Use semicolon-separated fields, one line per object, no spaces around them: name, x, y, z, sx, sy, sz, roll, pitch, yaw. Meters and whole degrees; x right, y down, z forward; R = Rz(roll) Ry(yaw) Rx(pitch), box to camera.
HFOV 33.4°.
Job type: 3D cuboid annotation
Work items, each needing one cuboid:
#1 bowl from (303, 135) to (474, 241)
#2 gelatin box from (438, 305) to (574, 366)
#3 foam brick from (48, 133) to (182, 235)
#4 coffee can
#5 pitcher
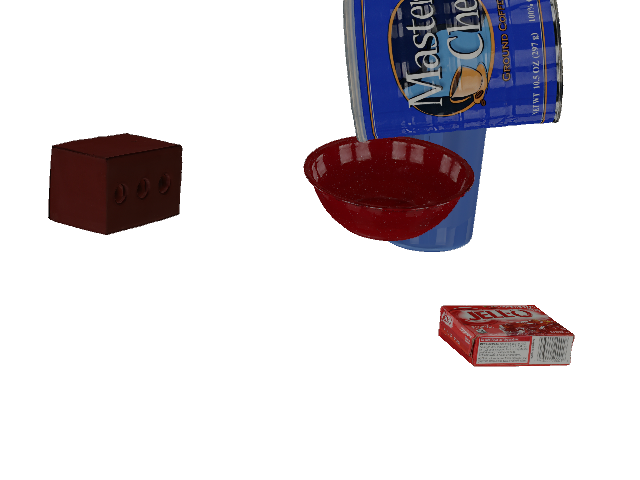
bowl;0.063;-0.045;1.020;0.162;0.055;0.162;2;29;-1
gelatin box;0.150;0.076;0.874;0.089;0.030;0.073;1;15;-16
foam brick;-0.139;-0.040;0.727;0.051;0.053;0.078;15;20;29
coffee can;0.091;-0.126;0.745;0.140;0.103;0.102;-5;-1;6
pitcher;0.126;-0.112;1.220;0.149;0.243;0.145;-10;21;-32
